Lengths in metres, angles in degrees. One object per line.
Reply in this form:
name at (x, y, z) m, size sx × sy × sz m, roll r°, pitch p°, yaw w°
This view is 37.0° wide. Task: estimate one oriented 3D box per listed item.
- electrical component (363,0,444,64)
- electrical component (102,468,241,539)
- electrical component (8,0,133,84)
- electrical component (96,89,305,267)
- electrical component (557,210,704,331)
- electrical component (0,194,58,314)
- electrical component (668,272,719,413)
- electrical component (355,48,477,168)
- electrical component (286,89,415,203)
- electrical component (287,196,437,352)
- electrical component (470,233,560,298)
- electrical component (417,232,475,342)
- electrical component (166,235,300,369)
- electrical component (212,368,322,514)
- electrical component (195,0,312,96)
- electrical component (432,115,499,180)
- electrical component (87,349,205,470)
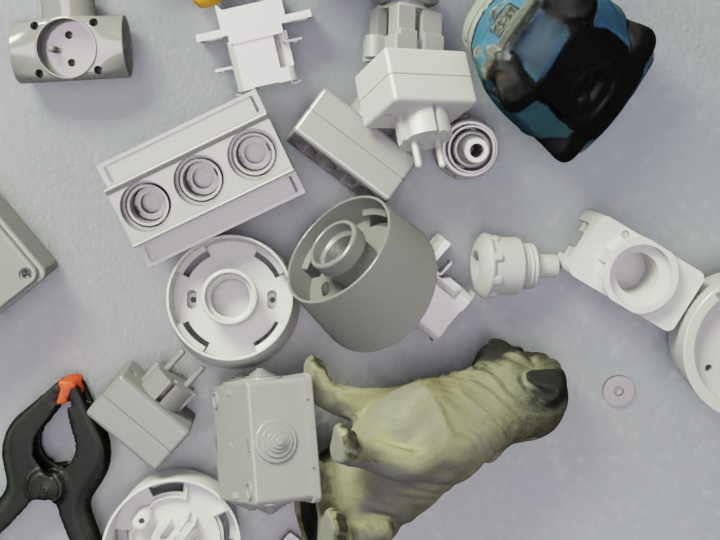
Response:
electrical component at (0.031, -0.173, 0.754) m, size 0.066 × 0.048 × 0.055 m, roll 1°, pitch 91°, yaw -39°
electrical component at (-0.137, 0.199, 0.796) m, size 0.099 × 0.064 × 0.099 m, roll 0°, pitch 99°, yaw -3°
electrical component at (-0.202, -0.171, 0.747) m, size 0.077 × 0.044 × 0.079 m, roll -4°, pitch 99°, yaw -2°
electrical component at (-0.110, -0.065, 0.758) m, size 0.121 × 0.063 × 0.078 m, roll -26°, pitch 99°, yaw 1°
electrical component at (0.197, 0.000, 0.787) m, size 0.089 × 0.055 × 0.050 m, roll 30°, pitch 96°, yaw -7°
electrical component at (-0.293, -0.008, 0.761) m, size 0.109 × 0.056 × 0.108 m, roll -38°, pitch 99°, yaw 3°
electrical component at (0.282, 0.051, 0.796) m, size 0.108 × 0.060 × 0.108 m, roll 0°, pitch 99°, yaw -3°
electrical component at (0.041, -0.105, 0.730) m, size 0.066 × 0.047 × 0.076 m, roll -3°, pitch 75°, yaw -28°
electrical component at (0.004, -0.101, 0.767) m, size 0.083 × 0.047 × 0.075 m, roll 37°, pitch 81°, yaw -7°
electrical component at (0.000, 0.000, 0.750) m, size 0.099 × 0.099 × 0.064 m, roll -45°, pitch 125°, yaw 4°
electrical component at (0.114, -0.003, 0.789) m, size 0.062 × 0.048 × 0.048 m, roll 0°, pitch 99°, yaw -10°
electrical component at (0.045, 0.015, 0.789) m, size 0.064 × 0.042 × 0.081 m, roll 39°, pitch 95°, yaw -11°
electrical component at (-0.093, 0.023, 0.784) m, size 0.099 × 0.064 × 0.099 m, roll 0°, pitch 85°, yaw -3°
electrical component at (-0.069, 0.120, 0.761) m, size 0.048 × 0.100 × 0.099 m, roll -2°, pitch 83°, yaw -25°
electrical component at (-0.071, -0.158, 0.757) m, size 0.081 × 0.042 × 0.063 m, roll -13°, pitch 103°, yaw 0°
electrical component at (0.078, -0.086, 0.764) m, size 0.048 × 0.062 × 0.048 m, roll 0°, pitch 99°, yaw -3°
electrical component at (-0.147, 0.092, 0.788) m, size 0.066 × 0.047 × 0.076 m, roll 42°, pitch 95°, yaw -8°
